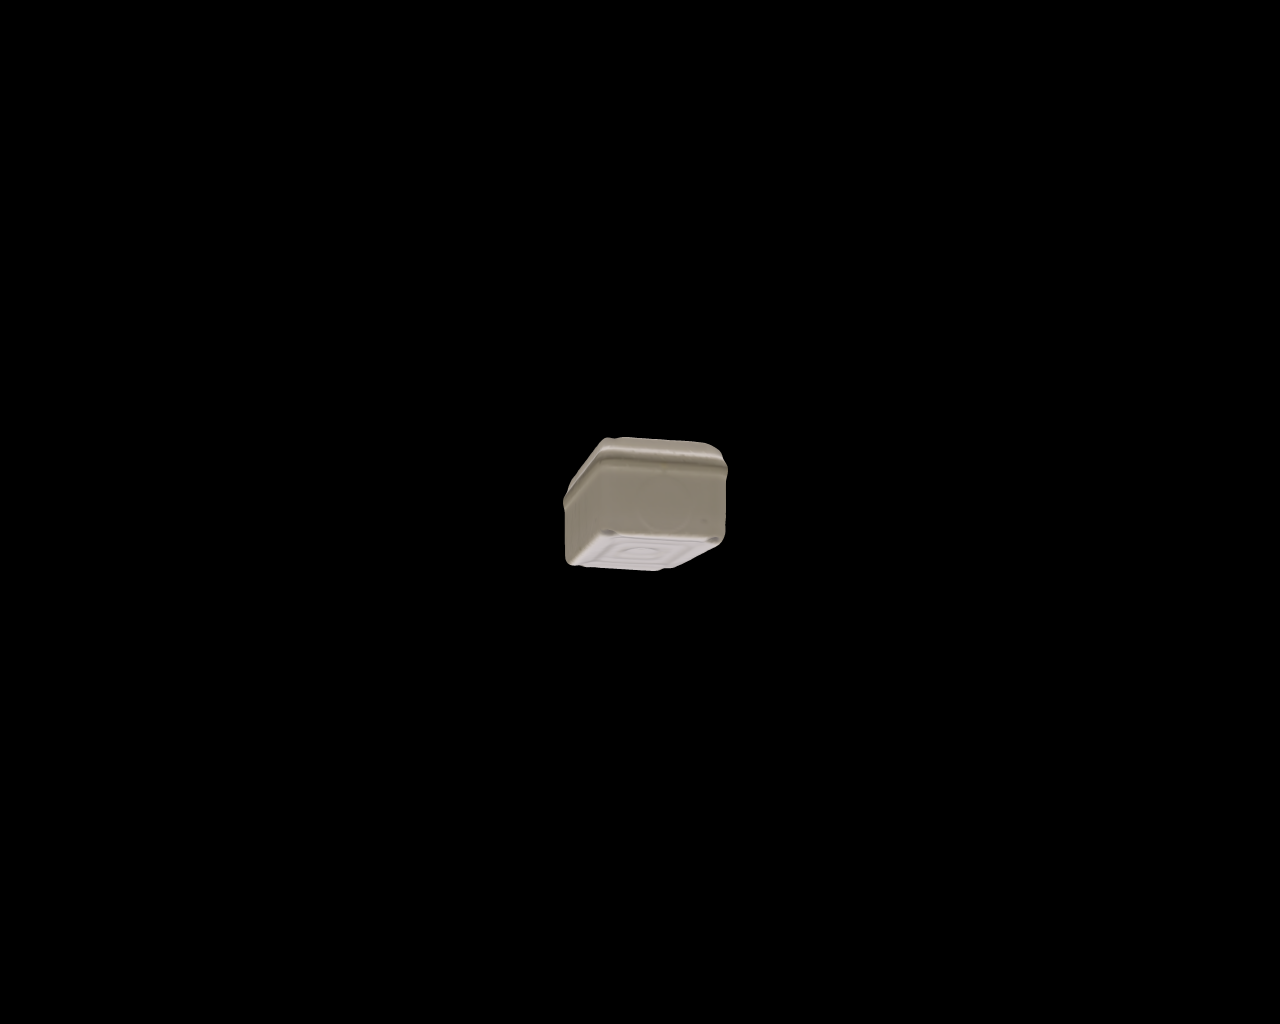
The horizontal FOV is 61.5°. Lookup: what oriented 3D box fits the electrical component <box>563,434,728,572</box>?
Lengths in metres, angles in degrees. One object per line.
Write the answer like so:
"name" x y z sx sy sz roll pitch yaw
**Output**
"electrical component" 0.001 -0.003 0.650 0.078 0.057 0.113 4 -14 -15
